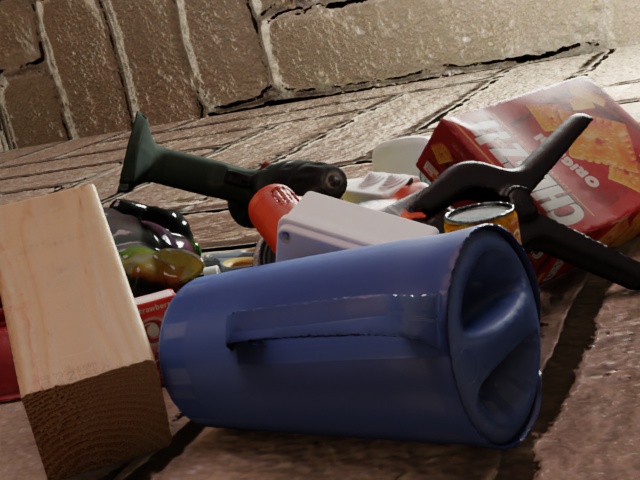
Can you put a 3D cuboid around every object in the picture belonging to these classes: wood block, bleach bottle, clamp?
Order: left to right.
[{"bbox_3d":[-0.180,0.060,0.780,0.090,0.091,0.206,-15,41,-13],"label":"wood block"},{"bbox_3d":[0.181,-0.101,1.286,0.250,0.068,0.103,-12,9,-42],"label":"bleach bottle"},{"bbox_3d":[0.160,-0.033,0.870,0.209,0.164,0.036,-1,-28,-15],"label":"clamp"}]

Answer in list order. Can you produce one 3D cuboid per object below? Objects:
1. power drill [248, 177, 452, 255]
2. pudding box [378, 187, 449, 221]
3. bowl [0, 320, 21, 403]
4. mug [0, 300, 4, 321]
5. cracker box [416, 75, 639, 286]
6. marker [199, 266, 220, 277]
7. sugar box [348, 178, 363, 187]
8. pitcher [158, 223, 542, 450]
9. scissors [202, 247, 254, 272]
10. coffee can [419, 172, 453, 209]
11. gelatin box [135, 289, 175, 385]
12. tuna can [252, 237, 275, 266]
[{"bbox_3d":[0.052,0.013,0.933,0.187,0.057,0.184,-8,48,-39],"label":"power drill"},{"bbox_3d":[0.089,0.019,0.872,0.089,0.113,0.039,-25,-21,-44],"label":"pudding box"},{"bbox_3d":[-0.268,0.096,0.990,0.162,0.055,0.162,-12,12,2],"label":"bowl"},{"bbox_3d":[-0.300,0.031,0.999,0.081,0.093,0.117,-9,40,-9],"label":"mug"},{"bbox_3d":[0.224,-0.063,0.994,0.213,0.072,0.164,-20,59,-36],"label":"cracker box"},{"bbox_3d":[-0.171,0.049,1.188,0.121,0.020,0.020,-11,12,5],"label":"marker"},{"bbox_3d":[0.058,-0.050,1.353,0.177,0.048,0.093,-5,15,42],"label":"sugar box"},{"bbox_3d":[0.008,0.065,0.687,0.243,0.149,0.144,-7,31,35],"label":"pitcher"},{"bbox_3d":[-0.127,0.028,1.245,0.202,0.016,0.096,-7,14,24],"label":"scissors"},{"bbox_3d":[0.188,-0.057,1.126,0.140,0.103,0.103,-14,13,-10],"label":"coffee can"},{"bbox_3d":[-0.154,0.087,0.876,0.089,0.073,0.030,-14,13,-13],"label":"gelatin box"},{"bbox_3d":[-0.020,0.021,1.007,0.086,0.086,0.034,-16,-3,-18],"label":"tuna can"}]
